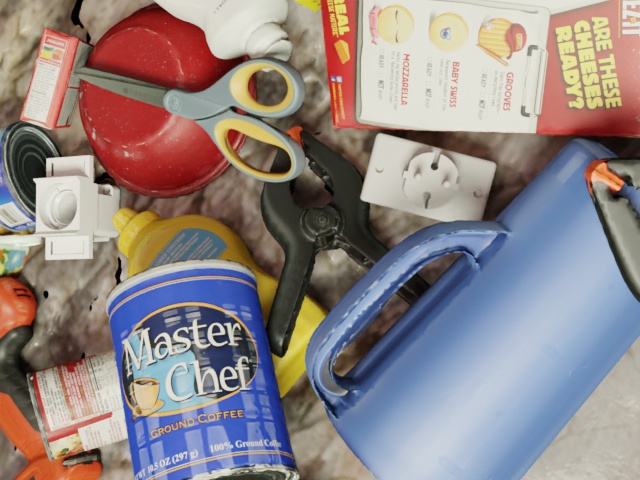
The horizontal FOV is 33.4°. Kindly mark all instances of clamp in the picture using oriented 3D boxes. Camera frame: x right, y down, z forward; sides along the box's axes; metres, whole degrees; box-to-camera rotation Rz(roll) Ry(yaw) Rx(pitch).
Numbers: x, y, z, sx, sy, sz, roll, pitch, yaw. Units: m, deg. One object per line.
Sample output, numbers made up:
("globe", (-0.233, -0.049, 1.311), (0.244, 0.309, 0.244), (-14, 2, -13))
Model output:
("clamp", (-0.005, 0.001, 0.759), (0.120, 0.039, 0.171), (-21, 64, -13))
("clamp", (0.232, 0.027, 0.587), (0.210, 0.036, 0.164), (27, 98, 2))

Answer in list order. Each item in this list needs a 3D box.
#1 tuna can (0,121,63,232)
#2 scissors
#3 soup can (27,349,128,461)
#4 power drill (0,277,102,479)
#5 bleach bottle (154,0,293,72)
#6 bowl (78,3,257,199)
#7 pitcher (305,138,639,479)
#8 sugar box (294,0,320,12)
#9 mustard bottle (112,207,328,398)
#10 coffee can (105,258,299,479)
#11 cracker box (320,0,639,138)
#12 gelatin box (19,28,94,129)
("tuna can", (-0.240, -0.052, 0.860), (0.034, 0.086, 0.086), (-15, 81, 21))
("scissors", (-0.090, -0.113, 0.766), (0.202, 0.016, 0.096), (33, 119, 15))
("soup can", (-0.161, 0.118, 0.801), (0.102, 0.068, 0.068), (-16, 79, -13))
("power drill", (-0.277, 0.151, 0.879), (0.185, 0.057, 0.188), (-40, 73, 16))
("bleach bottle", (-0.106, -0.215, 0.806), (0.103, 0.068, 0.251), (-44, 65, 16))
("bowl", (-0.132, -0.115, 0.834), (0.162, 0.055, 0.162), (-1, 86, 24))
("pitcher", (0.116, 0.052, 0.671), (0.145, 0.149, 0.243), (44, 100, 23))
("sugar box", (0.049, -0.246, 0.767), (0.176, 0.048, 0.093), (-23, 81, 22))
("mustard bottle", (-0.088, 0.037, 0.802), (0.192, 0.058, 0.096), (39, 92, 20))
("coffee can", (-0.078, 0.096, 0.690), (0.103, 0.102, 0.140), (-23, 65, 20))
("cracker box", (0.108, -0.155, 0.693), (0.214, 0.072, 0.164), (4, 116, 23))
("gelatin box", (-0.209, -0.127, 0.850), (0.030, 0.089, 0.073), (17, 96, -7))
